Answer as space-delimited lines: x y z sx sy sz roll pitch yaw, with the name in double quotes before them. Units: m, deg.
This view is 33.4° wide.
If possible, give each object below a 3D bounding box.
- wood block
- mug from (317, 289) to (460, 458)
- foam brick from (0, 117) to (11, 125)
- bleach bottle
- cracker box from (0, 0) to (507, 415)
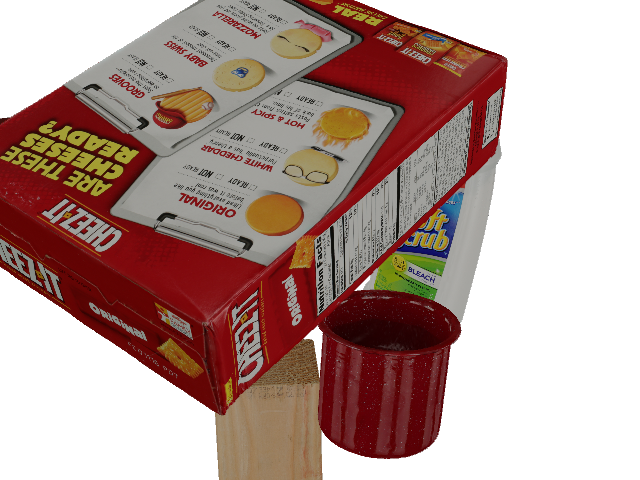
"wood block" -0.045 0.199 0.937 0.090 0.206 0.091 -2 19 -4
"mug" 0.044 0.083 0.705 0.093 0.081 0.117 9 22 13
"foam brick" -0.198 -0.052 0.713 0.078 0.053 0.051 -15 26 -37
"bleach bottle" 0.105 -0.034 0.978 0.103 0.251 0.067 28 38 27
"cracker box" -0.037 -0.039 0.513 0.164 0.072 0.213 28 53 29
